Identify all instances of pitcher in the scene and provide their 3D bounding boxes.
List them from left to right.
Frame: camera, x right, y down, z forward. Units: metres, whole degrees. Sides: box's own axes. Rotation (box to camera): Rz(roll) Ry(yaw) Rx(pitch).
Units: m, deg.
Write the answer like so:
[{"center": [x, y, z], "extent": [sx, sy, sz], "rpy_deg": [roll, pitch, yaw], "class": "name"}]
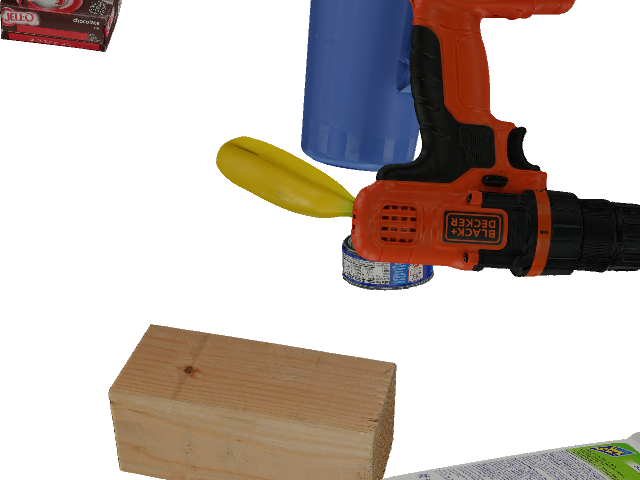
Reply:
[{"center": [0.055, -0.188, 0.972], "extent": [0.145, 0.243, 0.149], "rpy_deg": [8, 14, 6], "class": "pitcher"}]

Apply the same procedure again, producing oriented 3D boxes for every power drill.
[{"center": [0.113, -0.073, 0.621], "extent": [0.184, 0.187, 0.057], "rpy_deg": [3, -1, -5], "class": "power drill"}]

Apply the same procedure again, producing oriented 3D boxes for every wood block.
[{"center": [-0.050, 0.140, 0.844], "extent": [0.206, 0.090, 0.090], "rpy_deg": [8, 35, 13], "class": "wood block"}]

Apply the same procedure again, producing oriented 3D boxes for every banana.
[{"center": [-0.037, -0.046, 0.780], "extent": [0.069, 0.037, 0.198], "rpy_deg": [39, -6, -36], "class": "banana"}]

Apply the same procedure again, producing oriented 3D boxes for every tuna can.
[{"center": [0.062, 0.016, 0.992], "extent": [0.086, 0.034, 0.086], "rpy_deg": [-2, 19, 1], "class": "tuna can"}]

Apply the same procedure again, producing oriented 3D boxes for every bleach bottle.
[{"center": [0.159, 0.162, 0.633], "extent": [0.250, 0.068, 0.103], "rpy_deg": [-7, 20, -21], "class": "bleach bottle"}]

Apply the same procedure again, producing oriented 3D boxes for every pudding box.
[{"center": [-0.222, -0.209, 0.930], "extent": [0.090, 0.039, 0.113], "rpy_deg": [7, 35, -5], "class": "pudding box"}]
